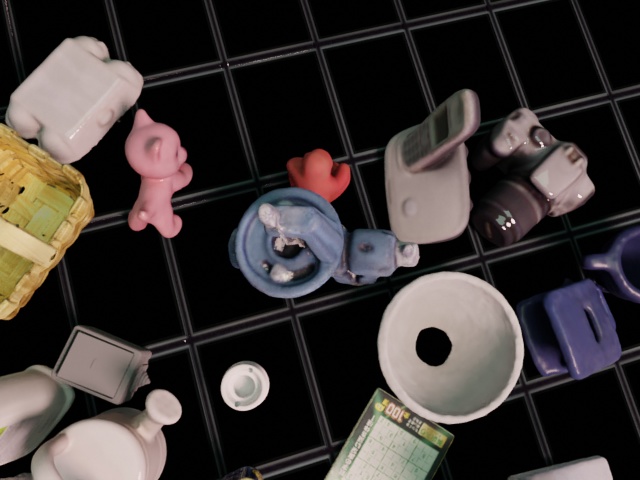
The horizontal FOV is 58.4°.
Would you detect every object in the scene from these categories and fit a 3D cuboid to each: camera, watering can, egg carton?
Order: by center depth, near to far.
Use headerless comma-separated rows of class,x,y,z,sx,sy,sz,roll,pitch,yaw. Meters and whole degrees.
watering can,-0.212,0.216,0.555,0.101,0.194,0.173,25,78,0
egg carton,-0.290,-0.167,0.684,0.107,0.069,0.150,36,78,2
camera,0.243,-0.070,0.699,0.137,0.100,0.143,-42,85,-11

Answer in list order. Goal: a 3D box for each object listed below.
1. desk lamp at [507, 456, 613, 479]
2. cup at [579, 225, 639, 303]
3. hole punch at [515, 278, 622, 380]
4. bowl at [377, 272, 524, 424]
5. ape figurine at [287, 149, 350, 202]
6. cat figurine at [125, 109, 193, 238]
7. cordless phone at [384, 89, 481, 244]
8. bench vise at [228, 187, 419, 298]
desk lamp,0.257,0.299,0.572,0.203,0.213,0.118,-12,80,-7
cup,0.356,0.035,0.692,0.118,0.095,0.092,2,79,-5
hole punch,0.302,0.101,0.677,0.101,0.091,0.108,-17,81,-8
bowl,0.143,0.123,0.666,0.167,0.074,0.167,1,79,-5
ape figurine,-0.003,-0.079,0.682,0.078,0.092,0.076,27,78,1
cat figurine,-0.189,-0.076,0.652,0.067,0.117,0.128,8,79,-3
cordless phone,0.135,-0.077,0.647,0.094,0.185,0.147,-5,80,-6
bench vise,0.003,-0.009,0.605,0.207,0.219,0.121,-12,80,-7
